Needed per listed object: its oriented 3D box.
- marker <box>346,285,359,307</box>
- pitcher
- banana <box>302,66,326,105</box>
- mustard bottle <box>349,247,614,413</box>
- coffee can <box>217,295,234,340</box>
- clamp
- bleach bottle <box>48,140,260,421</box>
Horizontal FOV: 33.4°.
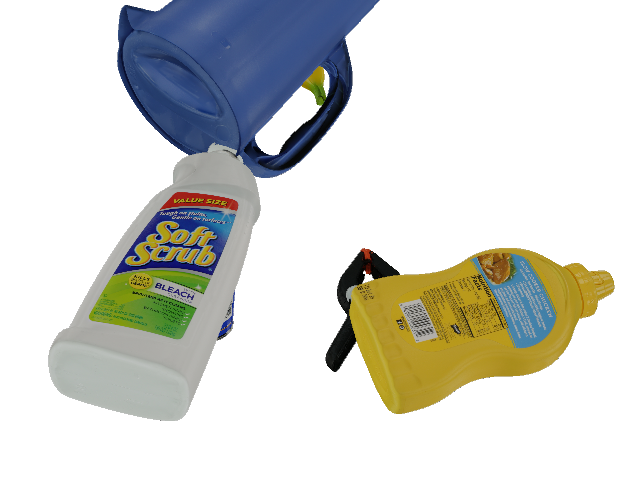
[{"bbox_3d":[0.042,0.078,0.973,0.020,0.020,0.121,0,27,-8],"label":"marker"},{"bbox_3d":[-0.040,-0.179,0.915,0.145,0.149,0.242,25,57,31],"label":"pitcher"},{"bbox_3d":[-0.076,-0.184,1.109,0.198,0.037,0.069,10,44,19],"label":"banana"},{"bbox_3d":[0.124,0.054,0.772,0.191,0.096,0.058,-15,-34,-12],"label":"mustard bottle"},{"bbox_3d":[-0.143,0.030,1.182,0.103,0.140,0.103,5,25,-3],"label":"coffee can"},{"bbox_3d":[0.070,0.079,1.194,0.120,0.171,0.039,6,-43,-1],"label":"clamp"},{"bbox_3d":[-0.109,0.011,0.793,0.102,0.250,0.068,14,-44,1],"label":"bleach bottle"}]
